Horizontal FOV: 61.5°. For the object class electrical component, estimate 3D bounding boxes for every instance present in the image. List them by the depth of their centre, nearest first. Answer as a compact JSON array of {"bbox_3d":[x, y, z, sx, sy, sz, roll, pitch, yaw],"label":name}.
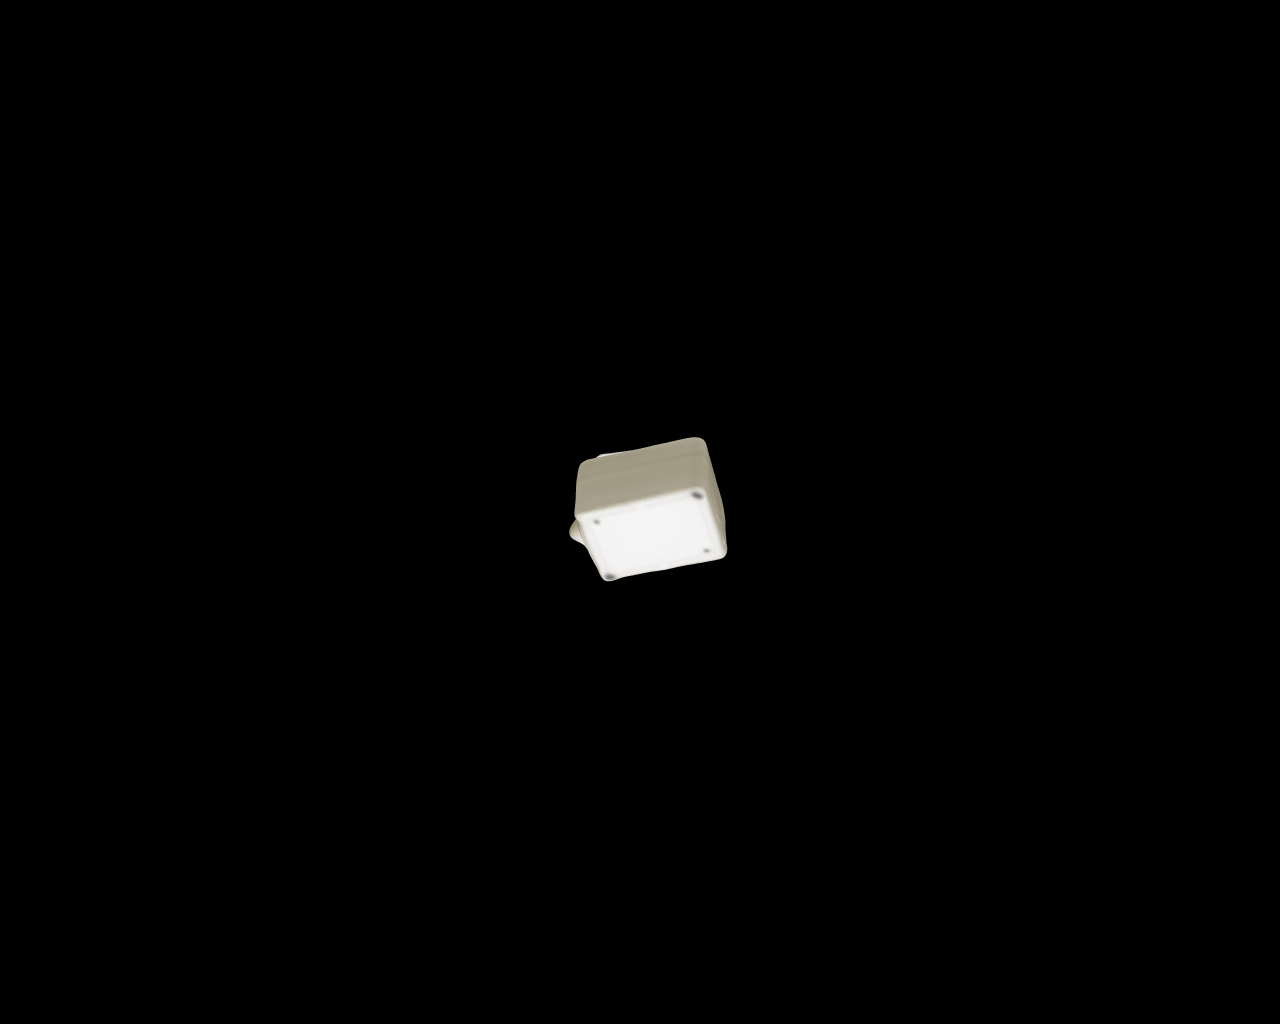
[{"bbox_3d":[0.001,-0.003,0.650,0.096,0.061,0.061,-12,40,10],"label":"electrical component"}]
